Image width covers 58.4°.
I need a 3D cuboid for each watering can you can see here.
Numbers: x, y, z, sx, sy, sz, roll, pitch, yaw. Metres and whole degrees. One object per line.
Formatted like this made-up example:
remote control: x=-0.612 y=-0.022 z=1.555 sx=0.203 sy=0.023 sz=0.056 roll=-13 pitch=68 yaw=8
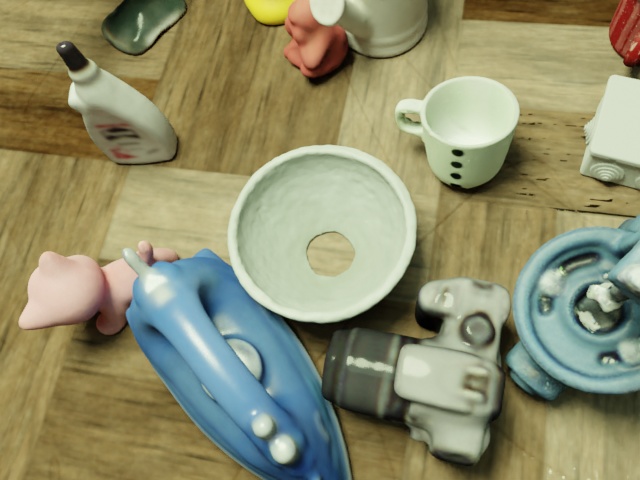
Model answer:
watering can: x=0.056 y=-0.275 z=0.562 sx=0.100 sy=0.194 sz=0.173 roll=10 pitch=70 yaw=12

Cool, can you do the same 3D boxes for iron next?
iron: x=-0.065 y=0.109 z=0.454 sx=0.119 sy=0.141 sz=0.257 roll=-41 pitch=69 yaw=-9

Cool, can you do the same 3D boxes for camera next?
camera: x=0.076 y=0.095 z=0.462 sx=0.136 sy=0.101 sz=0.143 roll=10 pitch=70 yaw=12

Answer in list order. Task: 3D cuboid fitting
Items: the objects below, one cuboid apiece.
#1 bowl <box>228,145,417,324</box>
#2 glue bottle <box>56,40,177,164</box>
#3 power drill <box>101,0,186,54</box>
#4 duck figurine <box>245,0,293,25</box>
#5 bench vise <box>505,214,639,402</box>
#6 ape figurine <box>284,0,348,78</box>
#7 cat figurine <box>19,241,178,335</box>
bowl: x=0.005 y=0.002 z=0.523 sx=0.167 sy=0.075 sz=0.167 roll=-3 pitch=68 yaw=7
glue bottle: x=-0.203 y=-0.130 z=0.552 sx=0.078 sy=0.173 sz=0.037 roll=-7 pitch=68 yaw=6
power drill: x=-0.231 y=-0.304 z=0.606 sx=0.075 sy=0.209 sz=0.230 roll=35 pitch=77 yaw=19
duck figurine: x=-0.059 y=-0.313 z=0.652 sx=0.077 sy=0.086 sz=0.104 roll=-4 pitch=68 yaw=7
bench vise: x=0.219 y=0.013 z=0.410 sx=0.121 sy=0.220 sz=0.207 roll=26 pitch=74 yaw=17
ape figurine: x=-0.010 y=-0.219 z=0.604 sx=0.076 sy=0.092 sz=0.078 roll=-1 pitch=68 yaw=8
cat figurine: x=-0.199 y=0.038 z=0.514 sx=0.128 sy=0.118 sz=0.067 roll=-26 pitch=67 yaw=-2
